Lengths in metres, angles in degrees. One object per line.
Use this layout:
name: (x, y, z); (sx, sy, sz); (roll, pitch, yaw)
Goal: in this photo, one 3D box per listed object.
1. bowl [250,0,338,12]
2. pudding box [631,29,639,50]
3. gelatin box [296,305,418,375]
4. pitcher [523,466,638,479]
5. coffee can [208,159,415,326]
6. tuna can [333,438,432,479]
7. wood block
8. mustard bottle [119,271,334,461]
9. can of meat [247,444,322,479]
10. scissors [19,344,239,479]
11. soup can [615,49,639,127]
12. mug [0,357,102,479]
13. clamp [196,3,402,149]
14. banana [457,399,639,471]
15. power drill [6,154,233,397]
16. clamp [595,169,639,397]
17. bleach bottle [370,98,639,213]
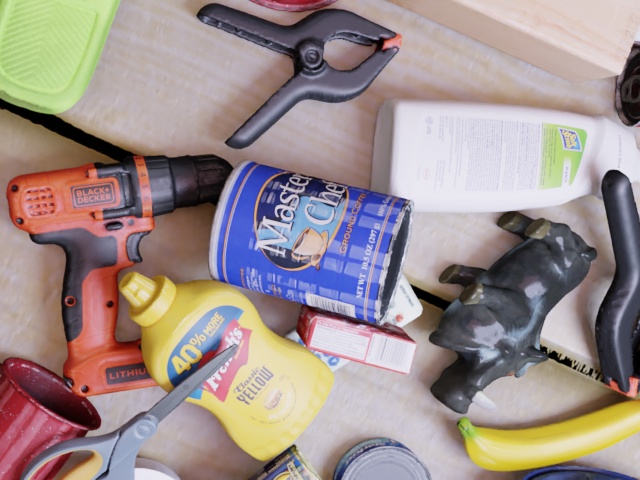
bowl: (-0.019, -0.271, 0.872); (0.162, 0.055, 0.162); (-1, 95, -11)
pudding box: (0.309, -0.223, 0.944); (0.090, 0.039, 0.113); (3, 92, -10)
gelatin box: (0.028, 0.078, 0.867); (0.089, 0.073, 0.030); (16, 93, -7)
pitcher: (0.235, 0.328, 0.928); (0.149, 0.145, 0.243); (4, 104, 2)
coffee can: (-0.006, 0.001, 0.850); (0.140, 0.102, 0.103); (14, 92, 11)
tuna can: (0.054, 0.218, 0.936); (0.086, 0.034, 0.086); (-1, 95, -10)
wood block: (0.159, -0.214, 0.891); (0.206, 0.091, 0.090); (21, 90, -11)
mustard bottle: (-0.082, 0.087, 0.840); (0.191, 0.058, 0.096); (42, 87, -27)
can of meat: (-0.025, 0.230, 0.864); (0.084, 0.057, 0.102); (-37, 96, -7)
scissors: (-0.133, 0.160, 0.821); (0.202, 0.016, 0.096); (-27, 119, 0)
soup can: (0.322, -0.131, 0.939); (0.102, 0.068, 0.068); (2, 94, -11)
mug: (-0.245, 0.146, 0.855); (0.117, 0.093, 0.081); (37, 93, 18)
clamp: (-0.014, -0.139, 0.891); (0.171, 0.039, 0.120); (-4, 96, -10)
banana: (0.208, 0.175, 0.948); (0.197, 0.070, 0.037); (-5, 57, -16)
power drill: (-0.151, 0.025, 0.873); (0.184, 0.057, 0.187); (-8, 94, -13)
clamp: (0.296, 0.035, 0.950); (0.164, 0.036, 0.210); (-7, 109, -35)
bleach bottle: (0.173, -0.064, 0.921); (0.250, 0.068, 0.102); (4, 95, -13)
